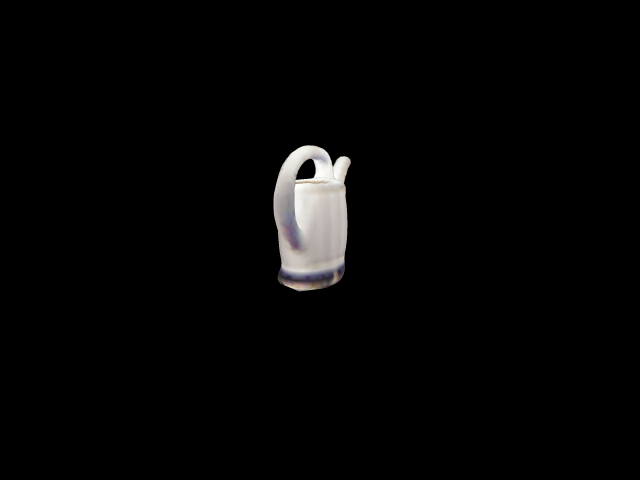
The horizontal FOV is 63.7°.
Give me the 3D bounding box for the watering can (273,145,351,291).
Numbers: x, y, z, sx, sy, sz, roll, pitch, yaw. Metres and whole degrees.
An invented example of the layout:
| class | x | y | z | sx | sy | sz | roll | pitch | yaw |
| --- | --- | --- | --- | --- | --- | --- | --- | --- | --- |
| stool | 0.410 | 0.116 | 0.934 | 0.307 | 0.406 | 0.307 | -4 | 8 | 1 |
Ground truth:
| class | x | y | z | sx | sy | sz | roll | pitch | yaw |
| --- | --- | --- | --- | --- | --- | --- | --- | --- | --- |
| watering can | 0.003 | -0.043 | 0.850 | 0.104 | 0.223 | 0.350 | 2 | 9 | 18 |
